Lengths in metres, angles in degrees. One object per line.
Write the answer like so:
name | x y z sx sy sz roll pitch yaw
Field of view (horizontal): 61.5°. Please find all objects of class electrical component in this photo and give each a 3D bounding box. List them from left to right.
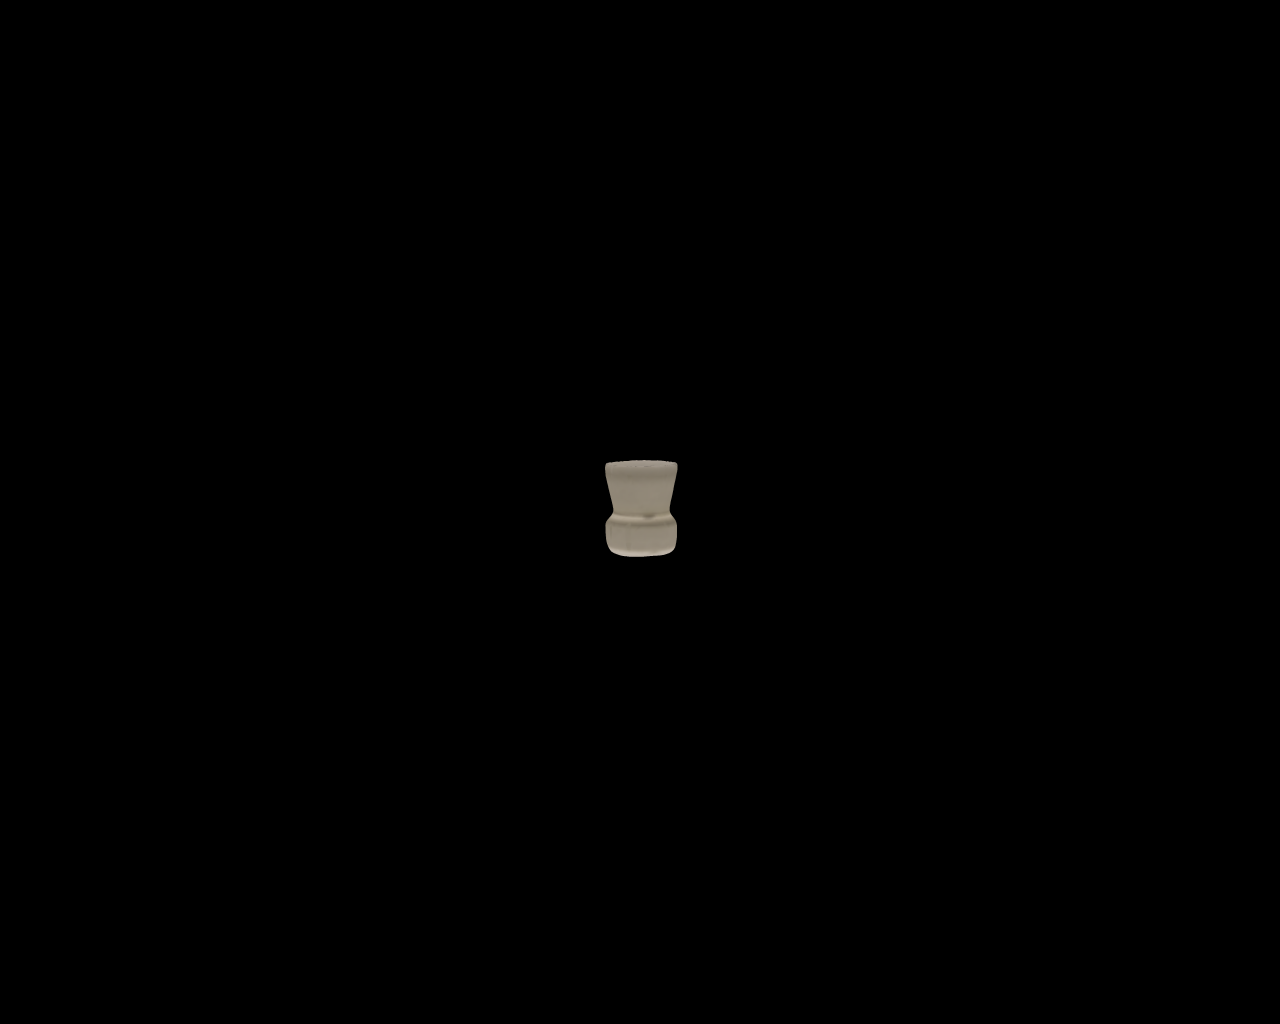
electrical component | 0.001 -0.003 0.650 0.045 0.055 0.045 0 7 0
